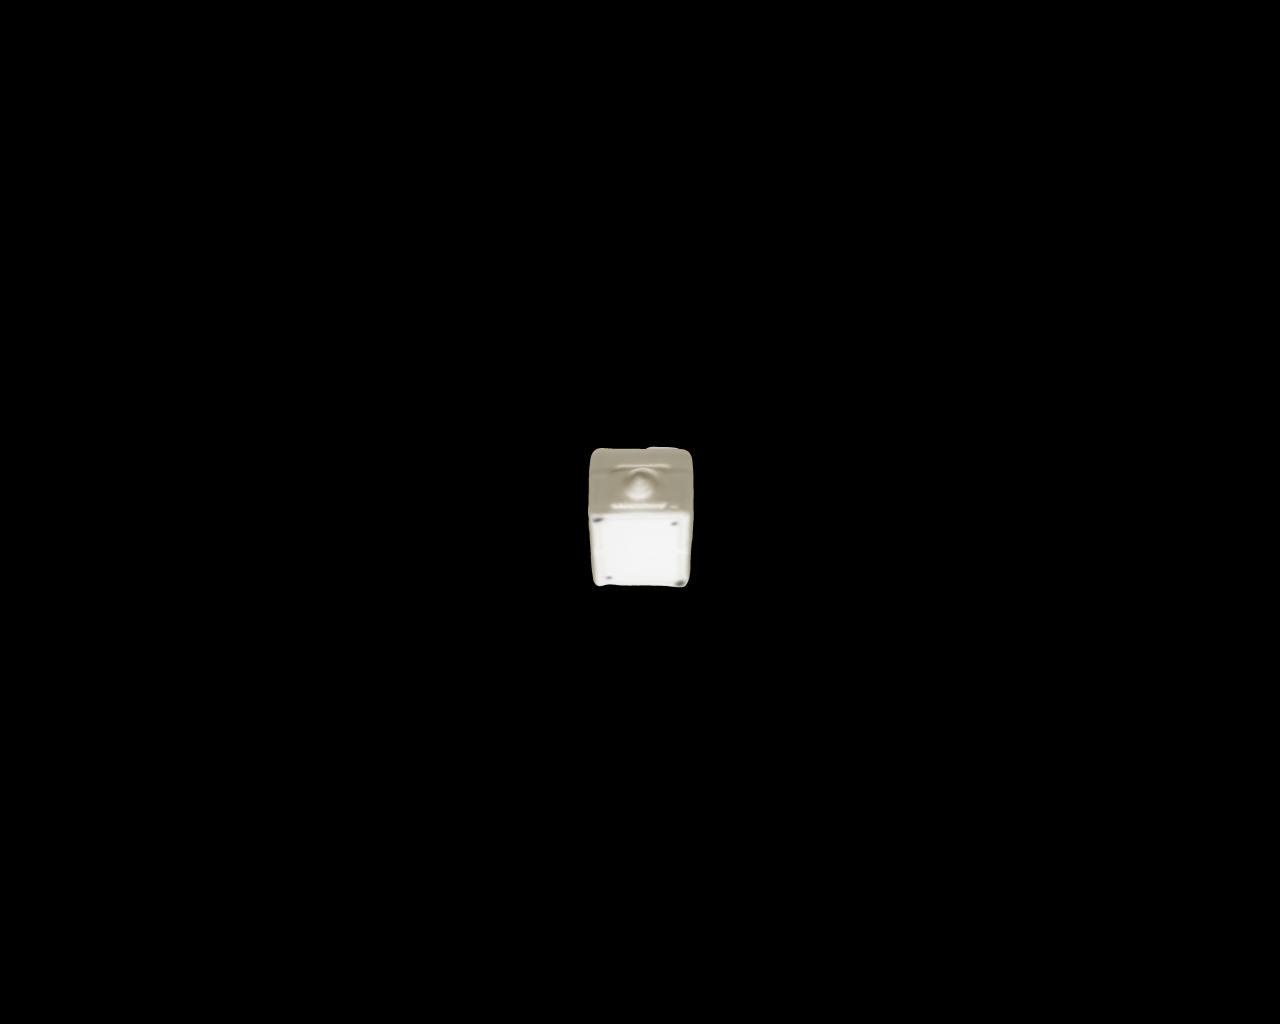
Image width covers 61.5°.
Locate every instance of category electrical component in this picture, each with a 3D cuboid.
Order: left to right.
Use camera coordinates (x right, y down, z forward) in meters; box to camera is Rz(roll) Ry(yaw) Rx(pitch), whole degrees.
[{"bbox_3d":[0.001,-0.003,0.650,0.062,0.061,0.096,0,-37,0],"label":"electrical component"}]
